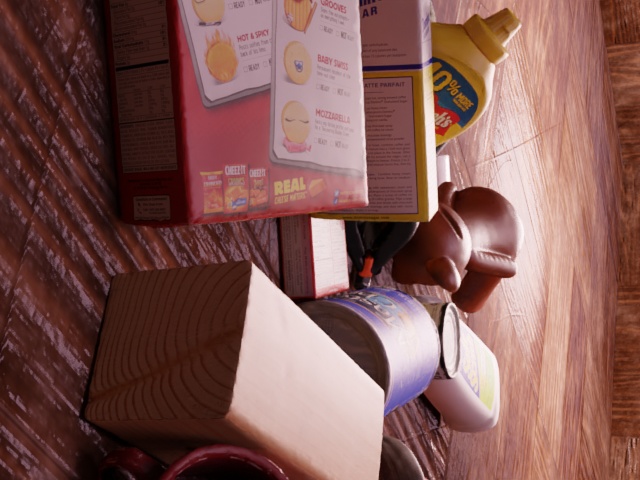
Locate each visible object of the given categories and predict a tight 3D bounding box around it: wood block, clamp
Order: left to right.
[{"bbox_3d":[-0.040,0.100,0.648,0.206,0.091,0.090,49,42,-54],"label":"wood block"},{"bbox_3d":[0.062,-0.052,0.914,0.039,0.120,0.171,-76,168,-67],"label":"clamp"}]

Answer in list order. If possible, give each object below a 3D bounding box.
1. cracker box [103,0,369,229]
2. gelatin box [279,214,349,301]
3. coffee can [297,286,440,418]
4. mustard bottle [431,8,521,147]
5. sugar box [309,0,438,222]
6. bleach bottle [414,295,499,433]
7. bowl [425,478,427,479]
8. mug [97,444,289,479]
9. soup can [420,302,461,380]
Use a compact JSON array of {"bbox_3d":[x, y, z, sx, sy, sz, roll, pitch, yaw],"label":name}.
[{"bbox_3d":[-0.049,-0.119,0.644,0.163,0.072,0.214,-8,96,-50],"label":"cracker box"},{"bbox_3d":[-0.006,0.001,0.849,0.073,0.030,0.089,-9,94,-68],"label":"gelatin box"},{"bbox_3d":[0.025,0.091,0.818,0.140,0.103,0.103,-6,94,-69],"label":"coffee can"},{"bbox_3d":[0.075,-0.112,0.829,0.096,0.192,0.058,40,22,-29],"label":"mustard bottle"},{"bbox_3d":[0.035,-0.103,0.777,0.048,0.093,0.176,-39,128,-68],"label":"sugar box"},{"bbox_3d":[0.131,0.129,1.146,0.250,0.068,0.102,44,45,-57],"label":"bleach bottle"},{"bbox_3d":[0.089,0.278,0.969,0.162,0.055,0.162,-4,90,-87],"label":"bowl"},{"bbox_3d":[-0.073,0.157,0.569,0.117,0.082,0.093,43,50,-6],"label":"mug"},{"bbox_3d":[0.065,0.087,0.923,0.068,0.102,0.068,-2,90,-69],"label":"soup can"}]
